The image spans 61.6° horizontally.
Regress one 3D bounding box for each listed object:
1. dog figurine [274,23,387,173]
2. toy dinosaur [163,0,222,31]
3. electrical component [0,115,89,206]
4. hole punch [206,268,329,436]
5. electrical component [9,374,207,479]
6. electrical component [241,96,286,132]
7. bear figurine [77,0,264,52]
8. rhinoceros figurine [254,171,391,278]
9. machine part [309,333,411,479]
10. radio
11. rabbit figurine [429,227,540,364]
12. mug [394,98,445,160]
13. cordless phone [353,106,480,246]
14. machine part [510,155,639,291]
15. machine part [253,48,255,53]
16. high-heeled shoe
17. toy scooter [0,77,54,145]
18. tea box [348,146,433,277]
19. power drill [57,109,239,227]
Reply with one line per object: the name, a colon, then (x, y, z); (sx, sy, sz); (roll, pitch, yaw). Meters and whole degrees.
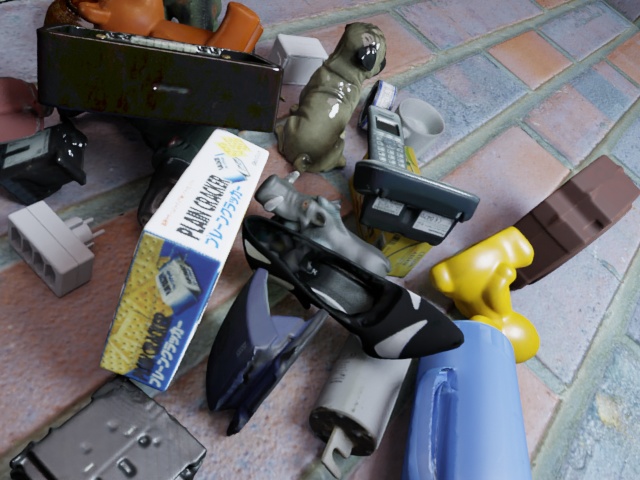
dog figurine: (0.021, -0.203, 0.772); (0.121, 0.190, 0.172); (16, 50, -16)
toy dinosaur: (-0.216, -0.382, 0.788); (0.131, 0.192, 0.405); (-26, 68, -38)
electrical component: (-0.317, -0.080, 0.582); (0.119, 0.047, 0.075); (-22, 56, 6)
hole punch: (-0.065, 0.104, 0.525); (0.092, 0.142, 0.116); (38, 32, 1)
electrical component: (-0.164, 0.193, 0.445); (0.134, 0.058, 0.115); (41, 48, 8)
electrical component: (-0.103, -0.206, 0.807); (0.078, 0.045, 0.102); (38, 46, 2)
bear figurine: (-0.186, -0.272, 0.681); (0.196, 0.132, 0.120); (32, 10, -6)
rhinoceros figurine: (-0.001, -0.002, 0.655); (0.190, 0.112, 0.073); (39, 48, -6)
machine part: (0.055, 0.142, 0.591); (0.079, 0.079, 0.243); (35, 46, 0)
radio: (-0.164, -0.172, 0.568); (0.229, 0.073, 0.131); (4, 24, -21)
rabbit figurine: (0.228, 0.089, 0.709); (0.162, 0.122, 0.173); (-29, 90, -38)
mug: (0.132, -0.153, 0.851); (0.081, 0.107, 0.109); (39, 50, 6)
cordless phone: (0.115, -0.095, 0.680); (0.146, 0.088, 0.184); (16, 45, -12)
machine part: (0.356, -0.021, 0.801); (0.201, 0.201, 0.087); (-25, 72, -40)
machine part: (-0.130, -0.326, 0.880); (0.084, 0.039, 0.139); (45, 28, -37)
high-heeled shoe: (0.023, 0.037, 0.555); (0.086, 0.249, 0.145); (-51, 128, -32)
toy scooter: (-0.348, -0.135, 0.548); (0.135, 0.075, 0.184); (-13, 24, -25)
tea box: (0.098, -0.045, 0.752); (0.068, 0.098, 0.170); (10, 52, -21)
power drill: (-0.216, -0.132, 0.664); (0.207, 0.086, 0.232); (32, 44, 3)
